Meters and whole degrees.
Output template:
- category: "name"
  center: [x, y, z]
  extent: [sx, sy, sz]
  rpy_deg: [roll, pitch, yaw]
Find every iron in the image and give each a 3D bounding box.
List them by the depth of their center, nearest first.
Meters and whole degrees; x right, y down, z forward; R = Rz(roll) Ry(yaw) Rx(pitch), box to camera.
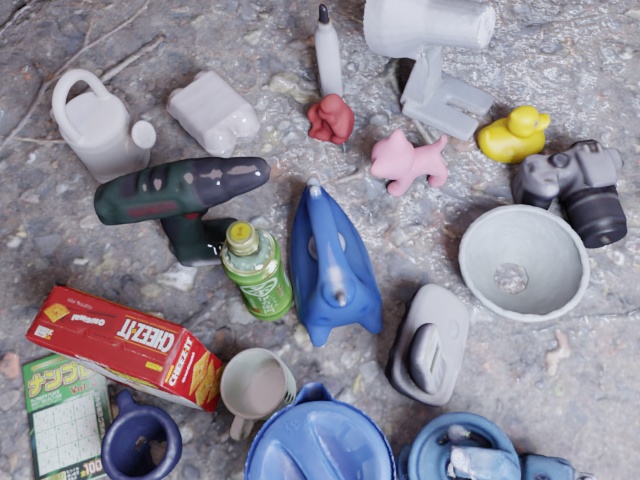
- category: "iron"
  center: [0.007, 0.003, 0.773]
  extent: [0.118, 0.141, 0.258]
  rpy_deg: [-13, 65, -2]

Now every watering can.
- category: "watering can"
  center: [-0.323, -0.170, 0.846]
  extent: [0.172, 0.194, 0.101]
  rpy_deg: [-2, 65, 3]

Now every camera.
- category: "camera"
  center: [0.363, -0.061, 0.802]
  extent: [0.143, 0.101, 0.137]
  rpy_deg: [-9, 65, 0]

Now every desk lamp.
- category: "desk lamp"
  center: [0.170, -0.282, 0.853]
  extent: [0.203, 0.214, 0.118]
  rpy_deg: [28, 70, 16]

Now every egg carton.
- category: "egg carton"
  center: [-0.170, -0.202, 0.919]
  extent: [0.107, 0.069, 0.150]
  rpy_deg: [-41, 69, -14]

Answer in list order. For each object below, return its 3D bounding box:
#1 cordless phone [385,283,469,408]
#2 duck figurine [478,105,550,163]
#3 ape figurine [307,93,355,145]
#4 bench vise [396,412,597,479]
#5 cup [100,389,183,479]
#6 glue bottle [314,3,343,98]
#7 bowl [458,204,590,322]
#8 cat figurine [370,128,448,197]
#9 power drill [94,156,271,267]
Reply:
- category: "cordless phone"
  center: [0.137, 0.114, 0.690]
  extent: [0.094, 0.185, 0.148]
  rpy_deg: [14, 67, 10]
- category: "duck figurine"
  center: [0.294, -0.167, 0.863]
  extent: [0.104, 0.086, 0.077]
  rpy_deg: [-6, 65, 1]
- category: "ape figurine"
  center: [0.019, -0.193, 0.890]
  extent: [0.076, 0.092, 0.077]
  rpy_deg: [-26, 66, -8]
- category: "bench vise"
  center: [0.190, 0.236, 0.611]
  extent: [0.207, 0.220, 0.121]
  rpy_deg: [-11, 65, -1]
- category: "cup"
  center: [-0.212, 0.244, 0.703]
  extent: [0.092, 0.095, 0.117]
  rpy_deg: [-27, 66, -8]
- category: "glue bottle"
  center: [0.010, -0.300, 0.895]
  extent: [0.037, 0.173, 0.078]
  rpy_deg: [-12, 65, -1]
- category: "bowl"
  center: [0.268, 0.040, 0.776]
  extent: [0.167, 0.075, 0.167]
  rpy_deg: [-1, 65, 3]
- category: "cat figurine"
  center: [0.127, -0.120, 0.835]
  extent: [0.128, 0.118, 0.067]
  rpy_deg: [-17, 65, -4]
- category: "power drill"
  center: [-0.166, -0.039, 0.767]
  extent: [0.229, 0.208, 0.075]
  rpy_deg: [-6, 65, 1]
